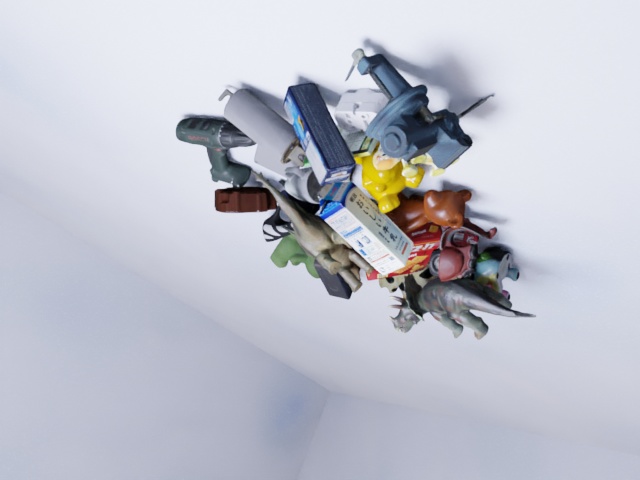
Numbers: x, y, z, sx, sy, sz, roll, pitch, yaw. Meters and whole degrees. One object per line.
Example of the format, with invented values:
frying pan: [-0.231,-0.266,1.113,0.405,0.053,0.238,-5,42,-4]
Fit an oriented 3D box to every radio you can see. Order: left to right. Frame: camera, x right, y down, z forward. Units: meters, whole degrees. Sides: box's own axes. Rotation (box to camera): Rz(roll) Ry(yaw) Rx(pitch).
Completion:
radio: [0.055,0.078,1.617,0.073,0.131,0.229,10,153,23]

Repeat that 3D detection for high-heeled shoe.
high-heeled shoe: [-0.060,-0.008,1.539,0.249,0.086,0.145,31,122,21]

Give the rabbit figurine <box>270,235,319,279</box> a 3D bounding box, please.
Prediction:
rabbit figurine: [-0.039,0.039,1.646,0.170,0.121,0.159,38,134,1]

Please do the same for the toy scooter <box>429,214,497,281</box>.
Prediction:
toy scooter: [0.322,0.011,1.204,0.135,0.183,0.075,11,-170,27]

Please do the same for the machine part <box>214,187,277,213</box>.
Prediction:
machine part: [-0.199,-0.110,1.435,0.179,0.056,0.179,0,-169,0]

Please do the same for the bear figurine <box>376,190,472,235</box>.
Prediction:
bear figurine: [0.218,-0.075,1.171,0.131,0.120,0.196,40,150,-26]

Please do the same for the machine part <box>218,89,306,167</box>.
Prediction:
machine part: [-0.115,-0.237,1.120,0.243,0.079,0.079,41,159,13]

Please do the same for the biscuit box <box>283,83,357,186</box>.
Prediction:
biscuit box: [-0.005,-0.204,1.019,0.063,0.203,0.059,-15,158,-22]

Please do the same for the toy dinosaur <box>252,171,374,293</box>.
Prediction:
toy dinosaur: [-0.003,-0.004,1.260,0.199,0.105,0.470,33,168,38]

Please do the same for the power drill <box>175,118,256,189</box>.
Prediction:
power drill: [-0.235,-0.215,1.334,0.232,0.086,0.207,16,159,17]

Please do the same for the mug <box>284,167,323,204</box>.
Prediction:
mug: [-0.039,-0.127,1.208,0.109,0.081,0.107,26,167,-35]

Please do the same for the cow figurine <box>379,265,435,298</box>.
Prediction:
cow figurine: [0.254,0.107,1.536,0.195,0.127,0.085,-15,180,35]

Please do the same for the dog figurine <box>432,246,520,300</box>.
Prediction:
dog figurine: [0.380,0.085,1.376,0.219,0.108,0.191,7,152,39]

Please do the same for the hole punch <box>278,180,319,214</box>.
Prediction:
hole punch: [-0.045,-0.094,1.406,0.142,0.092,0.116,33,158,-30]

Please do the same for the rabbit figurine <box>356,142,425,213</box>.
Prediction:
rabbit figurine: [0.127,-0.150,1.077,0.162,0.122,0.173,56,-169,7]

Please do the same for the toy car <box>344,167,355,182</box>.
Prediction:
toy car: [0.036,-0.137,1.278,0.074,0.056,0.201,21,156,6]

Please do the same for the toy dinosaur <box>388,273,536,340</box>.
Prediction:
toy dinosaur: [0.318,0.144,1.300,0.192,0.131,0.405,33,154,-12]

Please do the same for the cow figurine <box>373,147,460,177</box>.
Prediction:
cow figurine: [0.165,-0.170,0.981,0.167,0.098,0.068,-1,153,-28]

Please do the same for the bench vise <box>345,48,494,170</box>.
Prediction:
bench vise: [0.145,-0.226,0.894,0.240,0.223,0.129,54,144,9]
